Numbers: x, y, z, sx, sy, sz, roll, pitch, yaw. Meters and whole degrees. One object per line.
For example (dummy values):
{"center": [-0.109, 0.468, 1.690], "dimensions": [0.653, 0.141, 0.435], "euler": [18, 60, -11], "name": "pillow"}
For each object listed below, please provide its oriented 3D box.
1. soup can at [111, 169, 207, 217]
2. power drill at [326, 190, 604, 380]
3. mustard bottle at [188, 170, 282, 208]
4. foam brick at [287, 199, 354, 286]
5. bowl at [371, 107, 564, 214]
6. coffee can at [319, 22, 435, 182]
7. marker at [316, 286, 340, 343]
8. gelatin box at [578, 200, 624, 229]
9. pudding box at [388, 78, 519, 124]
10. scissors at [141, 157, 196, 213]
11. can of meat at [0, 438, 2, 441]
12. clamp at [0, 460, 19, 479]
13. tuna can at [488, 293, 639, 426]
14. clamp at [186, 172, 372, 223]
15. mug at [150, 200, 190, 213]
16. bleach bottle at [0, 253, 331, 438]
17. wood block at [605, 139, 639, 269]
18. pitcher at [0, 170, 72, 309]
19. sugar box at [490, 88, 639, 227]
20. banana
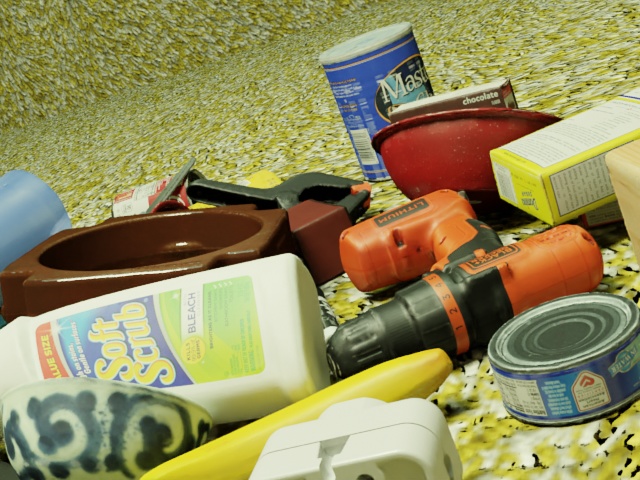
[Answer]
{"center": [-0.178, -0.035, 1.217], "dimensions": [0.102, 0.068, 0.068], "euler": [-17, 17, 18], "name": "soup can"}
{"center": [0.073, 0.027, 0.725], "dimensions": [0.184, 0.057, 0.188], "euler": [-20, 19, -9], "name": "power drill"}
{"center": [-0.126, -0.008, 1.082], "dimensions": [0.191, 0.058, 0.096], "euler": [-25, 16, -13], "name": "mustard bottle"}
{"center": [-0.006, 0.001, 0.913], "dimensions": [0.051, 0.053, 0.078], "euler": [-27, 16, -19], "name": "foam brick"}
{"center": [0.122, -0.056, 0.855], "dimensions": [0.162, 0.055, 0.162], "euler": [-1, -11, 0], "name": "bowl"}
{"center": [0.071, -0.146, 1.127], "dimensions": [0.103, 0.140, 0.103], "euler": [-20, 16, 6], "name": "coffee can"}
{"center": [0.002, 0.058, 0.780], "dimensions": [0.020, 0.020, 0.121], "euler": [-22, 16, -3], "name": "marker"}
{"center": [0.235, -0.042, 0.786], "dimensions": [0.089, 0.030, 0.073], "euler": [-14, 19, 22], "name": "gelatin box"}
{"center": [0.128, -0.089, 0.962], "dimensions": [0.114, 0.090, 0.039], "euler": [-12, 18, 28], "name": "pudding box"}
{"center": [-0.186, -0.009, 1.132], "dimensions": [0.201, 0.016, 0.096], "euler": [-46, 33, -10], "name": "scissors"}
{"center": [-0.261, 0.137, 0.743], "dimensions": [0.084, 0.057, 0.101], "euler": [-43, -1, 39], "name": "can of meat"}
{"center": [-0.202, 0.179, 0.616], "dimensions": [0.164, 0.036, 0.210], "euler": [-20, 14, 8], "name": "clamp"}
{"center": [0.134, 0.062, 0.571], "dimensions": [0.086, 0.034, 0.086], "euler": [-20, 16, 6], "name": "tuna can"}
{"center": [-0.039, -0.030, 0.992], "dimensions": [0.171, 0.039, 0.120], "euler": [-19, 59, -21], "name": "clamp"}
{"center": [-0.164, 0.018, 0.977], "dimensions": [0.082, 0.093, 0.117], "euler": [-18, -13, 28], "name": "mug"}
{"center": [-0.123, 0.083, 0.675], "dimensions": [0.251, 0.102, 0.068], "euler": [-13, -27, 11], "name": "bleach bottle"}
{"center": [0.237, -0.003, 0.553], "dimensions": [0.091, 0.090, 0.206], "euler": [-22, 16, 1], "name": "wood block"}
{"center": [-0.405, 0.031, 1.194], "dimensions": [0.242, 0.145, 0.149], "euler": [-40, -4, -40], "name": "pitcher"}
{"center": [0.219, -0.070, 0.759], "dimensions": [0.176, 0.048, 0.093], "euler": [-20, 19, -8], "name": "sugar box"}
{"center": [-0.018, 0.111, 0.581], "dimensions": [0.197, 0.037, 0.070], "euler": [-22, -7, -22], "name": "banana"}
